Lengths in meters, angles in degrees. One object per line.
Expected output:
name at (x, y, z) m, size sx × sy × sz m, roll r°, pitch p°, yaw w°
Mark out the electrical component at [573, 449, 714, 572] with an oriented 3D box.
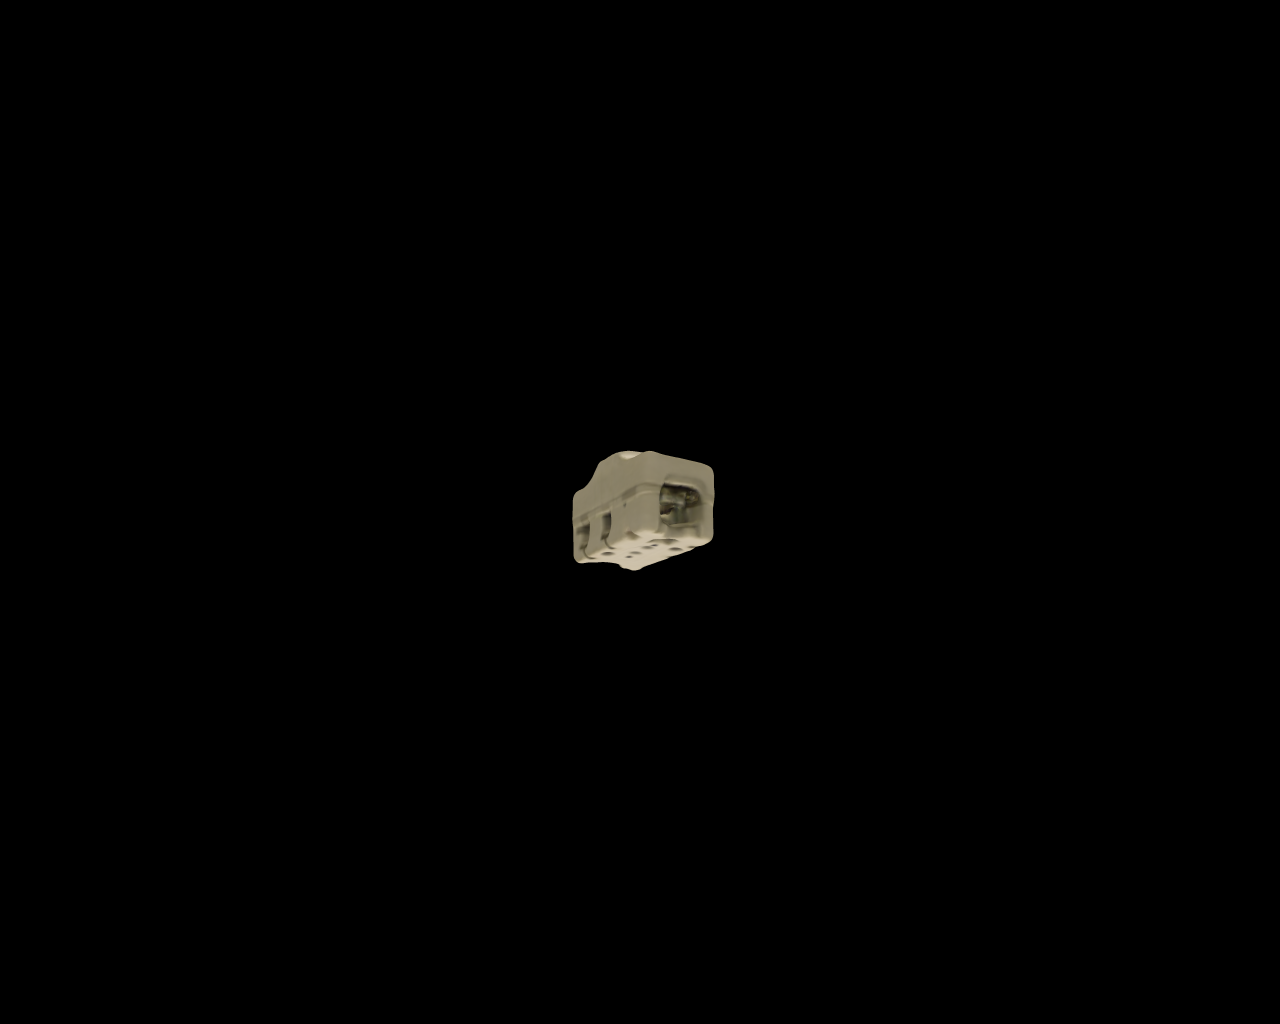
electrical component at (0.001, -0.003, 0.650) m, size 0.050 × 0.056 × 0.089 m, roll 11°, pitch -21°, yaw -30°
